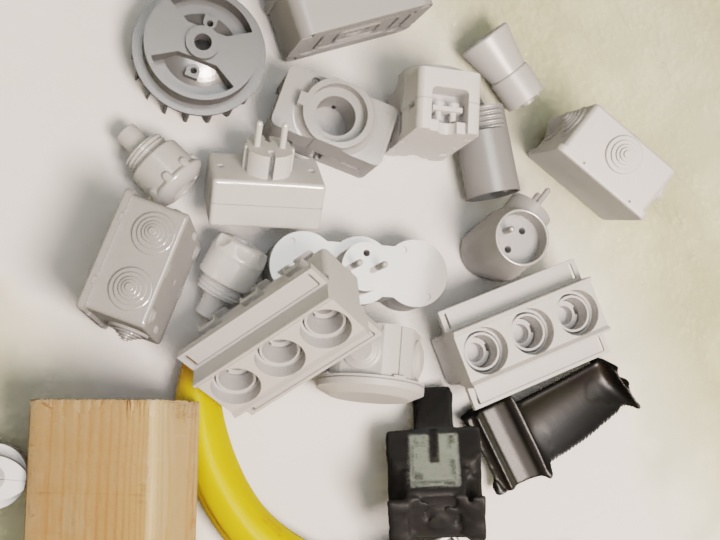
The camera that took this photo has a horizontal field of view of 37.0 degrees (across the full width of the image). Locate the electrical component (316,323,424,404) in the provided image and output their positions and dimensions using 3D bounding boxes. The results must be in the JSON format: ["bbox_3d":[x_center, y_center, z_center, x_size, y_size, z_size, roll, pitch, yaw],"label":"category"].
[{"bbox_3d":[0.009,0.070,0.799,0.080,0.080,0.051,8,76,-14],"label":"electrical component"}]

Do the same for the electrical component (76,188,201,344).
[{"bbox_3d":[-0.152,0.001,0.755,0.048,0.099,0.099,20,78,2],"label":"electrical component"}]

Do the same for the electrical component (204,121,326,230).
[{"bbox_3d":[-0.069,-0.075,0.795,0.083,0.047,0.075,2,121,-15],"label":"electrical component"}]

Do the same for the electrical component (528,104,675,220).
[{"bbox_3d":[0.192,-0.085,0.859,0.100,0.100,0.048,39,88,-7],"label":"electrical component"}]

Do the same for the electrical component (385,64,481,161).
[{"bbox_3d":[0.055,-0.123,0.830,0.050,0.089,0.055,5,81,-14],"label":"electrical component"}]

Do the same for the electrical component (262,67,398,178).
[{"bbox_3d":[-0.023,-0.113,0.826,0.089,0.056,0.050,21,78,-12],"label":"electrical component"}]

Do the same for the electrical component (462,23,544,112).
[{"bbox_3d":[0.120,-0.163,0.879,0.044,0.044,0.065,-39,98,-16],"label":"electrical component"}]

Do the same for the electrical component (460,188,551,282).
[{"bbox_3d":[0.122,-0.033,0.843,0.043,0.077,0.079,41,75,-7],"label":"electrical component"}]

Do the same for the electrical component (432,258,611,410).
[{"bbox_3d":[0.123,0.050,0.840,0.121,0.063,0.078,-21,89,-17],"label":"electrical component"}]

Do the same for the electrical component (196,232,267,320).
[{"bbox_3d":[-0.100,0.007,0.797,0.043,0.043,0.062,29,96,-10],"label":"electrical component"}]

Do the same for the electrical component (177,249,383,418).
[{"bbox_3d":[-0.057,0.043,0.761,0.121,0.063,0.079,-33,125,20],"label":"electrical component"}]

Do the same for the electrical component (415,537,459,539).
[{"bbox_3d":[0.058,0.245,0.797,0.062,0.061,0.096,-26,90,-17],"label":"electrical component"}]

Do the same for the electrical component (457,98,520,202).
[{"bbox_3d":[0.100,-0.099,0.863,0.043,0.043,0.081,-9,85,-16],"label":"electrical component"}]

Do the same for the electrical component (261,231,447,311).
[{"bbox_3d":[0.000,0.000,0.808,0.138,0.074,0.052,4,81,-15],"label":"electrical component"}]

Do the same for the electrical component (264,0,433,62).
[{"bbox_3d":[-0.011,-0.209,0.830,0.113,0.078,0.057,-19,91,-17],"label":"electrical component"}]

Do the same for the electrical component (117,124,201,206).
[{"bbox_3d":[-0.152,-0.080,0.794,0.062,0.048,0.048,45,74,1],"label":"electrical component"}]

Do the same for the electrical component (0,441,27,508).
[{"bbox_3d":[-0.245,0.137,0.720,0.043,0.081,0.043,2,82,-15],"label":"electrical component"}]
